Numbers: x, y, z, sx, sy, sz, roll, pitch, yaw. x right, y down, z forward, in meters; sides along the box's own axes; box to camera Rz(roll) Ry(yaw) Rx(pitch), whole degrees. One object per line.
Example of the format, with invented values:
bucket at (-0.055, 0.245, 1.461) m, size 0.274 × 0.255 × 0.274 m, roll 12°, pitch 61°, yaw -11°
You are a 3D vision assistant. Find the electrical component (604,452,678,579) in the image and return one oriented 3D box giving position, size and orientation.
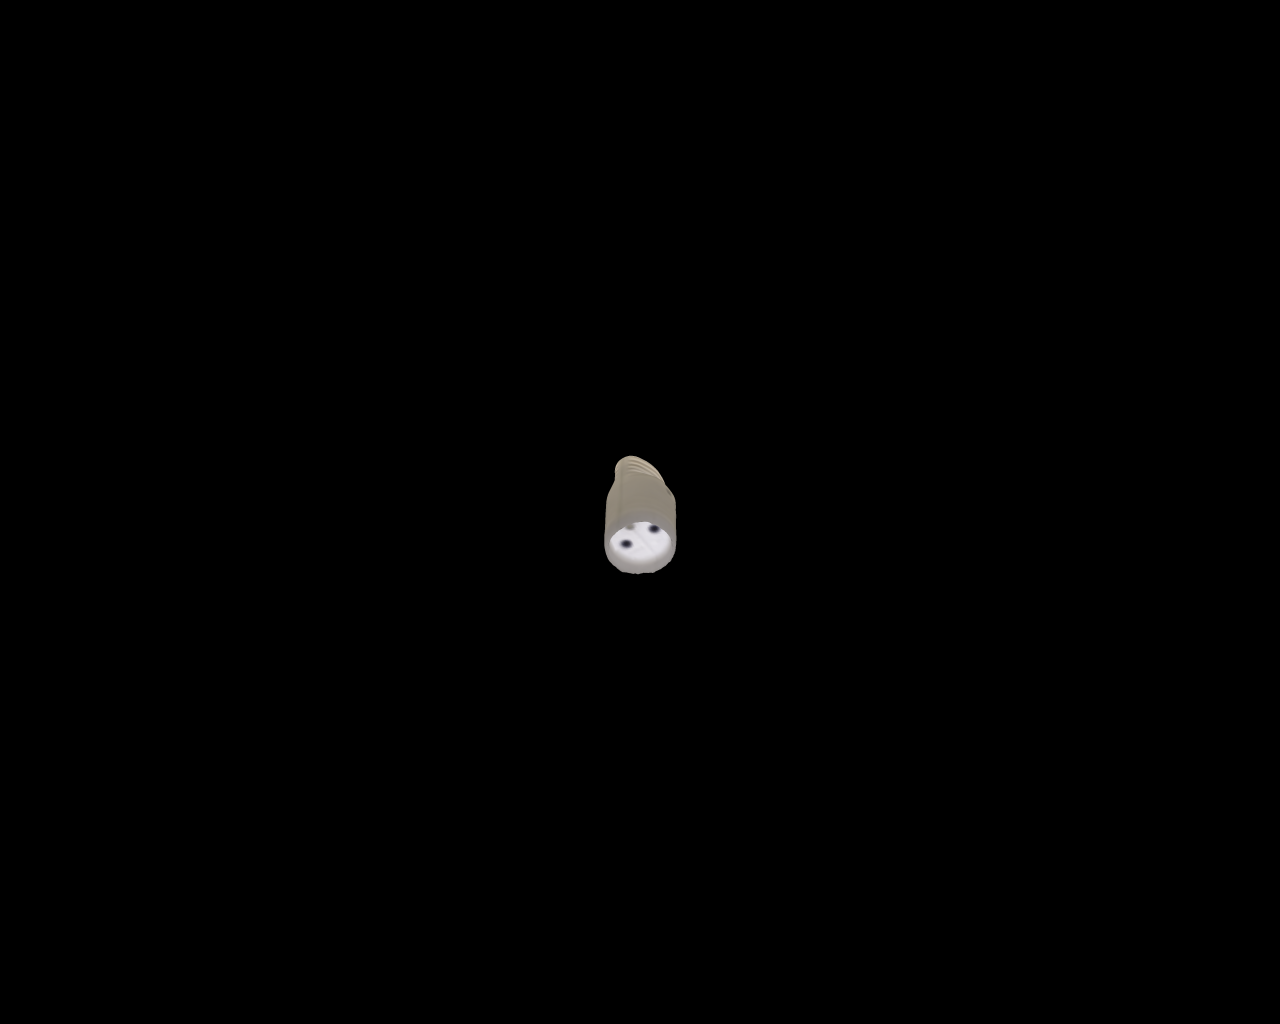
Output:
electrical component at (0.001, -0.003, 0.650) m, size 0.043 × 0.043 × 0.081 m, roll 0°, pitch 38°, yaw 0°
